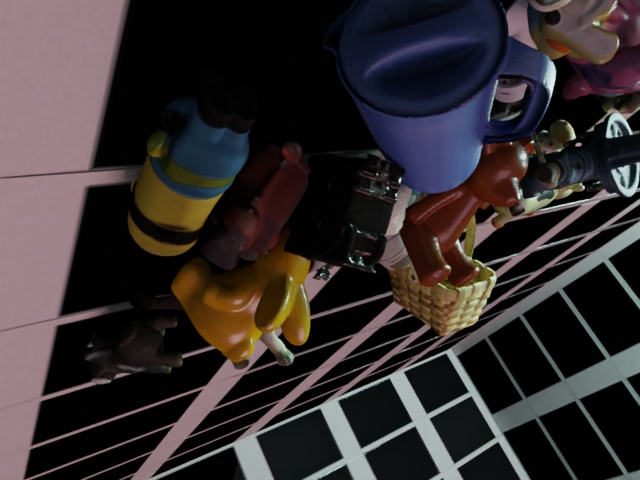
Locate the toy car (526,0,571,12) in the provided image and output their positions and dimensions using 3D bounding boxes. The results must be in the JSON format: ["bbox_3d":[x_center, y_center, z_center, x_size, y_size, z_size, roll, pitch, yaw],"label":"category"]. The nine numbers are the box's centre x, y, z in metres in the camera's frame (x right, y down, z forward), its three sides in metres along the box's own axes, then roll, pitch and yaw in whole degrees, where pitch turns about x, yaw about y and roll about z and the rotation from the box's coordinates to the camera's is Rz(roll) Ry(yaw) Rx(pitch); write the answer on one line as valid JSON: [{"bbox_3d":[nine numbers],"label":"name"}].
[{"bbox_3d":[0.180,-0.255,0.395,0.056,0.073,0.201,-25,159,0],"label":"toy car"}]

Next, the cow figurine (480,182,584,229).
[{"bbox_3d":[0.414,-0.099,1.024,0.195,0.085,0.127,-16,161,-26],"label":"cow figurine"}]

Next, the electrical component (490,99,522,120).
[{"bbox_3d":[0.201,-0.153,0.685,0.119,0.048,0.074,-23,157,-12],"label":"electrical component"}]

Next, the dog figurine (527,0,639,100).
[{"bbox_3d":[0.298,-0.217,0.585,0.219,0.192,0.108,-44,154,-82],"label":"dog figurine"}]

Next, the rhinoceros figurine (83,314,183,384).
[{"bbox_3d":[-0.258,0.153,0.728,0.112,0.073,0.190,-3,163,-37],"label":"rhinoceros figurine"}]

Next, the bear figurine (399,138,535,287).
[{"bbox_3d":[0.199,-0.042,0.687,0.196,0.132,0.120,-40,151,30],"label":"bear figurine"}]

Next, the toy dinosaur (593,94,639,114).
[{"bbox_3d":[0.520,-0.293,0.645,0.131,0.192,0.404,22,112,-38],"label":"toy dinosaur"}]

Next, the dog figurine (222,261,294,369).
[{"bbox_3d":[-0.115,0.094,0.834,0.172,0.121,0.190,-7,129,4],"label":"dog figurine"}]

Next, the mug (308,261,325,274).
[{"bbox_3d":[-0.002,-0.002,0.743,0.107,0.081,0.109,-22,171,-37],"label":"mug"}]

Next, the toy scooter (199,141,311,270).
[{"bbox_3d":[-0.061,-0.040,0.556,0.135,0.075,0.184,-57,-176,2],"label":"toy scooter"}]

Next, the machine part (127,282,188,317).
[{"bbox_3d":[-0.197,0.079,0.741,0.084,0.039,0.139,-34,160,27],"label":"machine part"}]

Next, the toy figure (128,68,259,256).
[{"bbox_3d":[-0.115,-0.058,0.459,0.082,0.089,0.180,31,136,-16],"label":"toy figure"}]

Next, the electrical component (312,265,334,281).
[{"bbox_3d":[0.024,0.028,0.880,0.078,0.045,0.102,-4,148,-45],"label":"electrical component"}]

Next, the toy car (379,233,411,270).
[{"bbox_3d":[0.112,-0.007,0.833,0.109,0.103,0.161,-37,159,17],"label":"toy car"}]

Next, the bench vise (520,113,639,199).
[{"bbox_3d":[0.401,-0.116,0.725,0.223,0.128,0.241,0,174,-42],"label":"bench vise"}]

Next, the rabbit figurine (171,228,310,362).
[{"bbox_3d":[-0.077,0.055,0.659,0.173,0.162,0.121,-44,139,9],"label":"rabbit figurine"}]

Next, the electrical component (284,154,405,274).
[{"bbox_3d":[0.016,-0.030,0.569,0.058,0.115,0.134,20,173,-33],"label":"electrical component"}]

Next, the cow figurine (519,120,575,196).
[{"bbox_3d":[0.345,-0.132,0.888,0.098,0.068,0.167,-18,156,-11],"label":"cow figurine"}]

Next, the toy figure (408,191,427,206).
[{"bbox_3d":[0.125,-0.075,0.762,0.064,0.057,0.154,6,-170,44],"label":"toy figure"}]
